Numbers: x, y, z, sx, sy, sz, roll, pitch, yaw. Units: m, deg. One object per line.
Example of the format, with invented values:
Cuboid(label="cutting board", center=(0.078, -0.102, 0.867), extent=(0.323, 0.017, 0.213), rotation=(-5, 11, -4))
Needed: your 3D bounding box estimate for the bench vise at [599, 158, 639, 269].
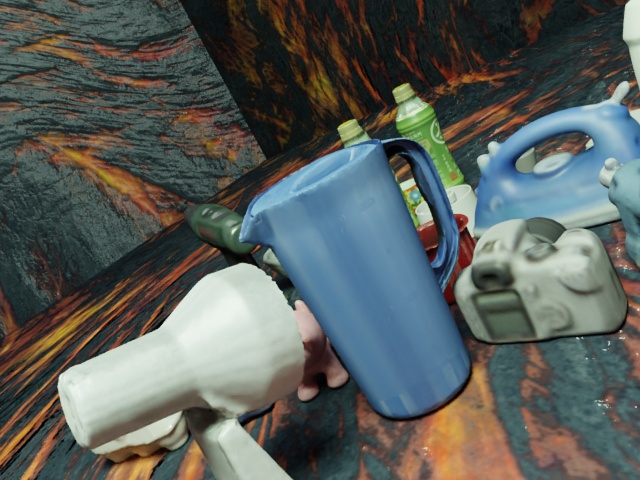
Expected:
Cuboid(label="bench vise", center=(0.287, -0.059, 0.463), extent=(0.122, 0.220, 0.206), rotation=(-34, 16, -21))

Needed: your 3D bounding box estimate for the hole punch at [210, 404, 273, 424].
Cuboid(label="hole punch", center=(-0.115, 0.167, 0.692), extent=(0.101, 0.091, 0.108), rotation=(-29, 15, -2))

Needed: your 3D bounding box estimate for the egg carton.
Cuboid(label="egg carton", center=(-0.221, 0.226, 0.731), extent=(0.150, 0.069, 0.107), rotation=(-21, 16, 25))

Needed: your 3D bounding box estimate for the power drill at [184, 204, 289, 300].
Cuboid(label="power drill", center=(-0.146, 0.030, 0.976), extent=(0.076, 0.209, 0.229), rotation=(-35, 16, -24))

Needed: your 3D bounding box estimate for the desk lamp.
Cuboid(label="desk lamp", center=(-0.088, 0.152, 0.454), extent=(0.204, 0.214, 0.117), rotation=(-39, 18, -34))

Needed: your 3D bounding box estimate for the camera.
Cuboid(label="camera", center=(0.215, 0.021, 0.562), extent=(0.142, 0.101, 0.137), rotation=(-15, 20, 42))

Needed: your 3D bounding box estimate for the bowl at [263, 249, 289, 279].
Cuboid(label="bowl", center=(-0.012, 0.023, 1.022), extent=(0.167, 0.075, 0.167), rotation=(-26, 15, 8))

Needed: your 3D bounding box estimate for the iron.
Cuboid(label="iron", center=(0.288, -0.091, 0.725), extent=(0.257, 0.141, 0.119), rotation=(-17, 19, 37))

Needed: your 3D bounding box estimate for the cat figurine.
Cuboid(label="cat figurine", center=(-0.018, 0.112, 0.648), extent=(0.067, 0.118, 0.128), rotation=(-25, 15, 11))
